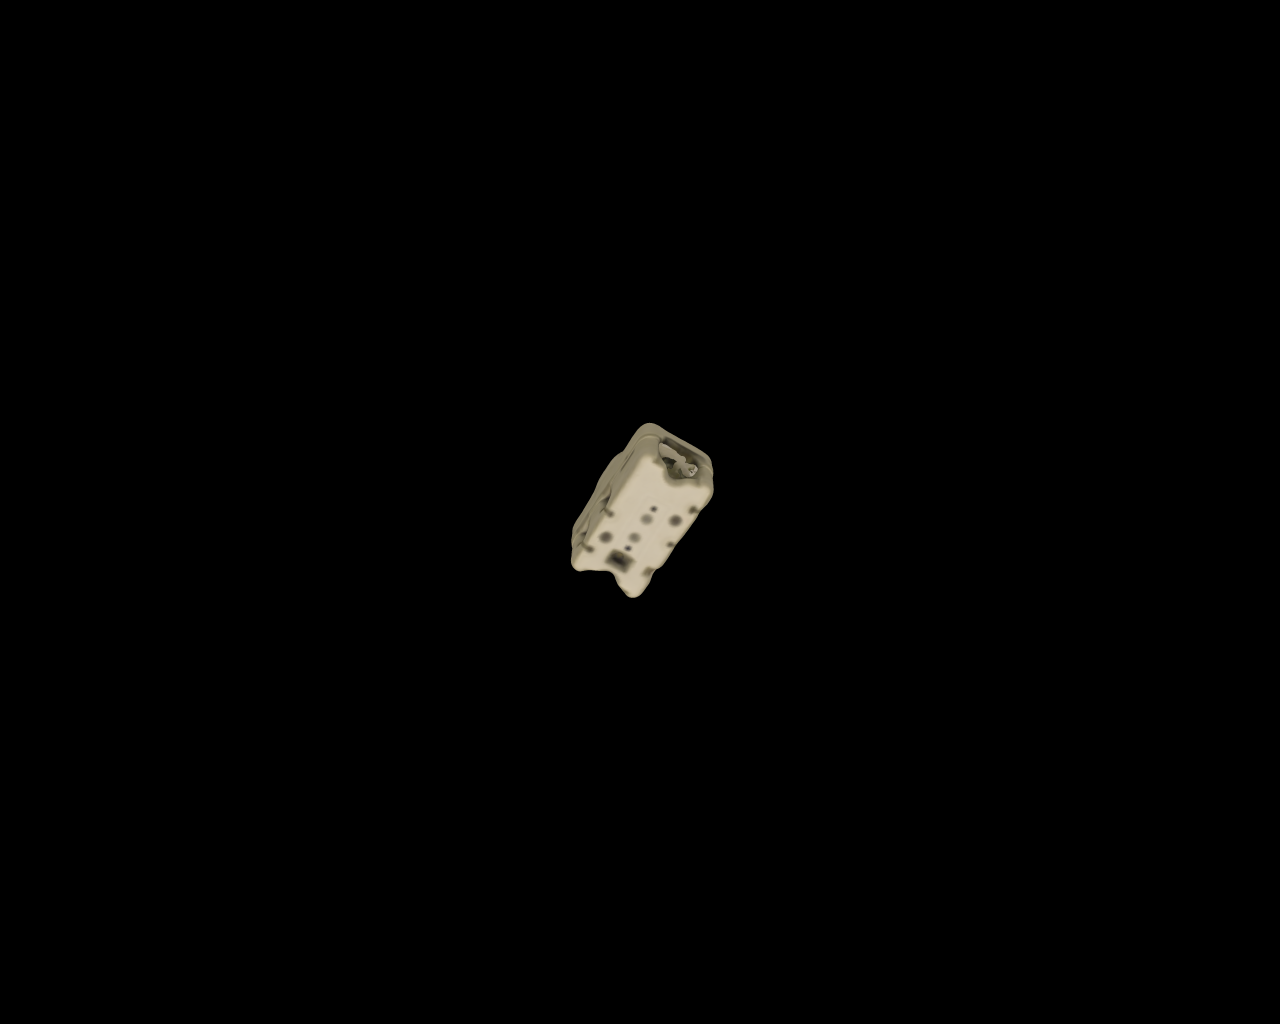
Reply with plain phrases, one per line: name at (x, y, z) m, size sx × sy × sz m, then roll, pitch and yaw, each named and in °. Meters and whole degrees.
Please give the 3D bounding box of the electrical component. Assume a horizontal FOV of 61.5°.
electrical component at (0.001, -0.003, 0.650) m, size 0.050 × 0.089 × 0.056 m, roll 29°, pitch 24°, yaw -14°
